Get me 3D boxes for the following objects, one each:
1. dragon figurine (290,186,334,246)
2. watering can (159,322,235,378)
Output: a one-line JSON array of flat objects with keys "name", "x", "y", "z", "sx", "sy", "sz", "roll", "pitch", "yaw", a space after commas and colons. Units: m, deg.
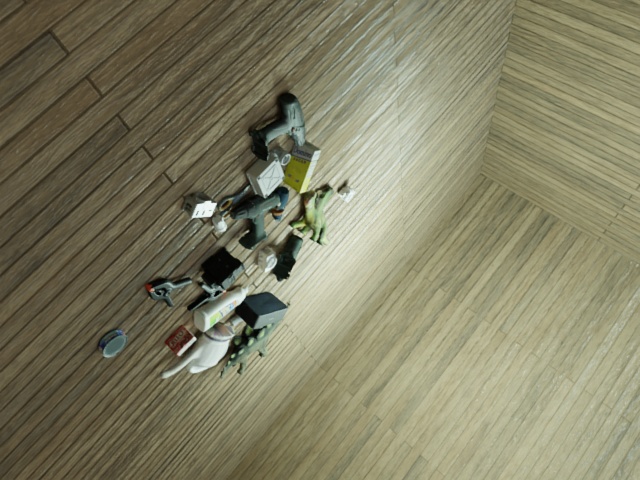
[{"name": "dragon figurine", "x": 0.007, "y": -0.111, "z": 2.200, "sx": 0.123, "sy": 0.243, "sz": 0.407, "roll": 27, "pitch": 1, "yaw": 22}, {"name": "watering can", "x": -0.464, "y": 0.437, "z": 2.031, "sx": 0.105, "sy": 0.222, "sz": 0.347, "roll": 34, "pitch": 13, "yaw": 23}]
